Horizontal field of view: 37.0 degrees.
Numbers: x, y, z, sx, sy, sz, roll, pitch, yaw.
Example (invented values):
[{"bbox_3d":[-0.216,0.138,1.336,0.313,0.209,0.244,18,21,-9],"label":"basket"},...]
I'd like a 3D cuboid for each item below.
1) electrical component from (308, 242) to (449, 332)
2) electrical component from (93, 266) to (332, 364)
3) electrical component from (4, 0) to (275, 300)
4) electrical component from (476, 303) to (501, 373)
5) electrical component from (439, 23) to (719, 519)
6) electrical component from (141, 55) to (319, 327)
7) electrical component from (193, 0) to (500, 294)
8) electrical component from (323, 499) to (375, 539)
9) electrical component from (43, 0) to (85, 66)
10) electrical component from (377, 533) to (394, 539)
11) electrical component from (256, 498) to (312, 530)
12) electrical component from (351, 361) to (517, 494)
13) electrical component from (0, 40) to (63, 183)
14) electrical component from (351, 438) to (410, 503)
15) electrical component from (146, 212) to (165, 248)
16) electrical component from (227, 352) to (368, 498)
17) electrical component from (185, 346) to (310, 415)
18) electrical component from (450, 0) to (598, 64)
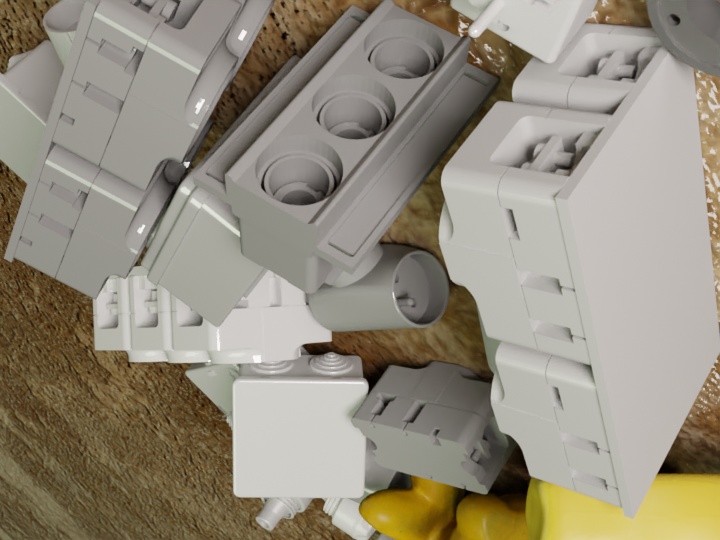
[{"bbox_3d":[0.000,0.000,0.618,0.077,0.043,0.079,-7,127,50],"label":"electrical component"},{"bbox_3d":[-0.099,0.027,0.694,0.150,0.089,0.061,-5,87,49],"label":"electrical component"},{"bbox_3d":[-0.105,-0.078,0.527,0.060,0.105,0.186,29,138,-9],"label":"electrical component"},{"bbox_3d":[0.082,0.018,0.556,0.043,0.043,0.081,18,143,31],"label":"electrical component"},{"bbox_3d":[0.099,0.002,0.457,0.060,0.105,0.186,14,141,35],"label":"electrical component"},{"bbox_3d":[-0.053,-0.039,0.559,0.056,0.108,0.108,38,149,-4],"label":"electrical component"},{"bbox_3d":[-0.004,-0.054,0.476,0.079,0.121,0.063,30,151,14],"label":"electrical component"},{"bbox_3d":[-0.010,0.189,0.876,0.062,0.043,0.043,31,148,15],"label":"electrical component"},{"bbox_3d":[-0.145,-0.115,0.619,0.043,0.043,0.081,17,143,31],"label":"electrical component"},{"bbox_3d":[0.048,0.232,0.876,0.078,0.040,0.040,24,146,23],"label":"electrical component"},{"bbox_3d":[-0.064,0.193,0.920,0.048,0.062,0.048,27,147,19],"label":"electrical component"},{"bbox_3d":[0.050,0.096,0.679,0.089,0.055,0.050,6,137,41],"label":"electrical component"},{"bbox_3d":[-0.196,-0.090,0.698,0.100,0.048,0.100,44,149,-8],"label":"electrical component"},{"bbox_3d":[-0.004,0.142,0.808,0.077,0.043,0.079,15,142,34],"label":"electrical component"},{"bbox_3d":[-0.136,-0.038,0.709,0.055,0.045,0.045,44,149,-8],"label":"electrical component"},{"bbox_3d":[-0.041,0.104,0.730,0.100,0.048,0.099,1,110,-3],"label":"electrical component"},{"bbox_3d":[-0.072,0.084,0.798,0.099,0.048,0.100,48,149,-16],"label":"electrical component"},{"bbox_3d":[0.060,-0.110,0.379,0.047,0.075,0.083,33,149,9],"label":"electrical component"}]
